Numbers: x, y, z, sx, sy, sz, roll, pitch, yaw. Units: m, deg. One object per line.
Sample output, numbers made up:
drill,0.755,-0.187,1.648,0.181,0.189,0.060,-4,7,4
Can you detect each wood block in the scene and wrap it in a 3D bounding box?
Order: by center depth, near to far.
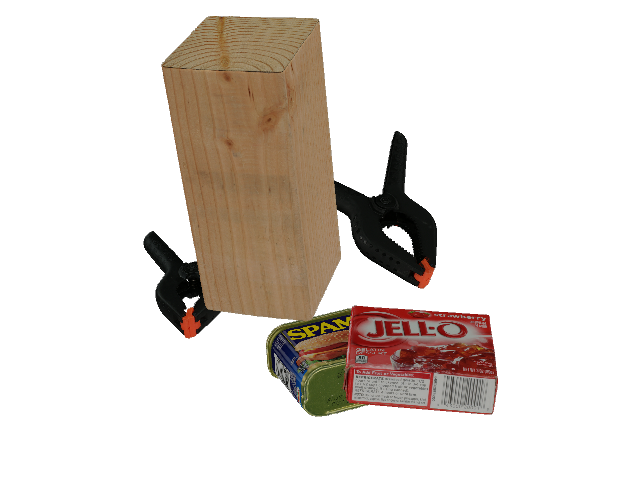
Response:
wood block,-0.045,-0.051,0.792,0.090,0.206,0.090,5,35,17

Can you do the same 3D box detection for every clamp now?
clamp,0.055,-0.033,1.164,0.164,0.210,0.036,-11,-37,-20
clamp,-0.128,0.038,1.165,0.120,0.039,0.171,-13,40,-4

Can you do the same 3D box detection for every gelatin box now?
gelatin box,0.060,0.070,0.648,0.089,0.030,0.073,4,26,3

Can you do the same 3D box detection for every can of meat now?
can of meat,0.013,0.110,0.962,0.102,0.057,0.084,-12,26,-20
